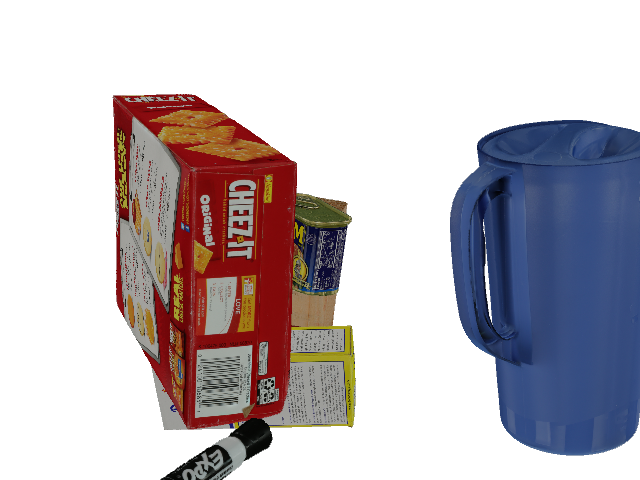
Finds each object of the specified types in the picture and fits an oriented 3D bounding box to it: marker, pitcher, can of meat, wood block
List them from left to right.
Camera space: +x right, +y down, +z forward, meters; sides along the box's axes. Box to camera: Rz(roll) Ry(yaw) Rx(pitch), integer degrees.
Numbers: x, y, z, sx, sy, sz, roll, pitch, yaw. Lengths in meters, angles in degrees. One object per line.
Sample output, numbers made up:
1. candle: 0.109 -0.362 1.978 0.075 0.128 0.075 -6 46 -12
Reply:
1. marker: -0.062 0.119 0.539 0.020 0.020 0.120 0 14 32
2. wood block: -0.024 0.049 1.486 0.090 0.206 0.090 10 22 7
3. can of meat: -0.016 0.004 1.139 0.057 0.084 0.102 -4 21 -32
4. pitcher: 0.180 0.038 0.807 0.149 0.243 0.145 0 19 12

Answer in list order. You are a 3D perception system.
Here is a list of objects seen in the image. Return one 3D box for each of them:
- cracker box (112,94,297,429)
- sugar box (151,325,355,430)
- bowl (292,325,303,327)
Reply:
1. cracker box: -0.083 0.001 0.709 0.072 0.164 0.214 -4 19 -21
2. sugar box: -0.058 0.123 0.955 0.176 0.093 0.048 0 36 5
3. bowl: -0.046 0.161 1.249 0.162 0.055 0.162 2 25 -1
